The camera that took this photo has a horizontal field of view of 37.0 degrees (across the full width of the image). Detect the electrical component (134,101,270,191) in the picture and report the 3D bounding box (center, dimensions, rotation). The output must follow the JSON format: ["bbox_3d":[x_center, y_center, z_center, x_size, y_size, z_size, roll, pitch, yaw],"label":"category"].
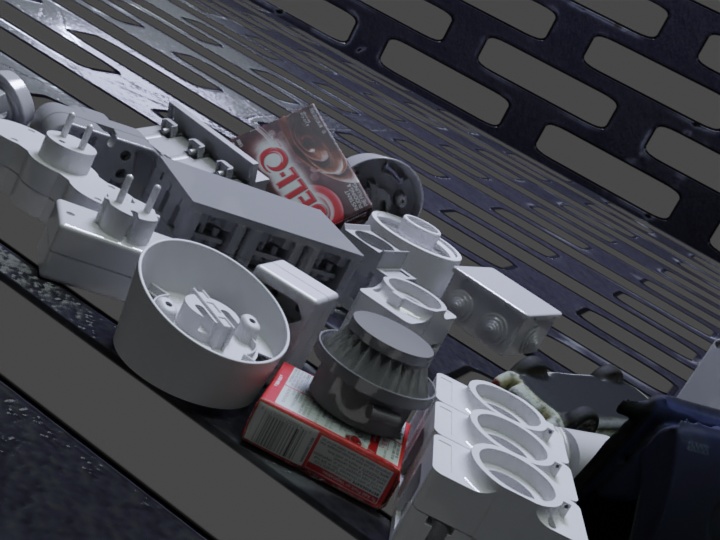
[{"bbox_3d":[-0.141,-0.080,0.906,0.063,0.078,0.121,-17,42,-41],"label":"electrical component"}]

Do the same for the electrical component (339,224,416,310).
[{"bbox_3d":[0.000,0.000,0.896,0.081,0.063,0.042,36,17,27],"label":"electrical component"}]

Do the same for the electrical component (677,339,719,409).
[{"bbox_3d":[0.325,0.126,0.944,0.057,0.113,0.078,21,16,-31],"label":"electrical component"}]

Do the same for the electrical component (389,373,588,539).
[{"bbox_3d":[0.073,0.121,0.618,0.089,0.061,0.150,27,15,-2],"label":"electrical component"}]

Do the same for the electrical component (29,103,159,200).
[{"bbox_3d":[-0.214,-0.092,0.853,0.095,0.053,0.059,16,19,-37],"label":"electrical component"}]

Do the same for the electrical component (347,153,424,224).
[{"bbox_3d":[0.012,-0.071,1.094,0.099,0.099,0.064,22,10,-19],"label":"electrical component"}]

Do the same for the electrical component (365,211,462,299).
[{"bbox_3d":[0.048,-0.019,1.049,0.108,0.060,0.108,25,14,-7],"label":"electrical component"}]

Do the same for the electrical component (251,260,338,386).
[{"bbox_3d":[-0.046,0.032,0.702,0.047,0.065,0.077,31,15,14],"label":"electrical component"}]

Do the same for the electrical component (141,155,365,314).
[{"bbox_3d":[-0.087,-0.022,0.821,0.150,0.061,0.089,17,18,-34],"label":"electrical component"}]

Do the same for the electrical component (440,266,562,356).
[{"bbox_3d":[0.130,0.039,1.021,0.100,0.048,0.100,35,17,27],"label":"electrical component"}]

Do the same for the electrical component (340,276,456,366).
[{"bbox_3d":[0.030,0.042,0.823,0.050,0.055,0.089,34,16,24],"label":"electrical component"}]

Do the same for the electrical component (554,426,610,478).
[{"bbox_3d":[0.140,0.130,0.739,0.081,0.043,0.043,15,19,-39],"label":"electrical component"}]

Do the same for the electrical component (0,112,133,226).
[{"bbox_3d":[-0.210,-0.074,0.759,0.138,0.073,0.052,33,16,22],"label":"electrical component"}]

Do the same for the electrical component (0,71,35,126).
[{"bbox_3d":[-0.280,-0.120,0.806,0.048,0.066,0.055,35,50,26],"label":"electrical component"}]

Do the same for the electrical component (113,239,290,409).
[{"bbox_3d":[-0.091,0.033,0.623,0.099,0.064,0.099,25,15,-7],"label":"electrical component"}]

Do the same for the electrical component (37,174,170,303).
[{"bbox_3d":[-0.152,-0.024,0.688,0.083,0.075,0.047,20,16,-26],"label":"electrical component"}]
